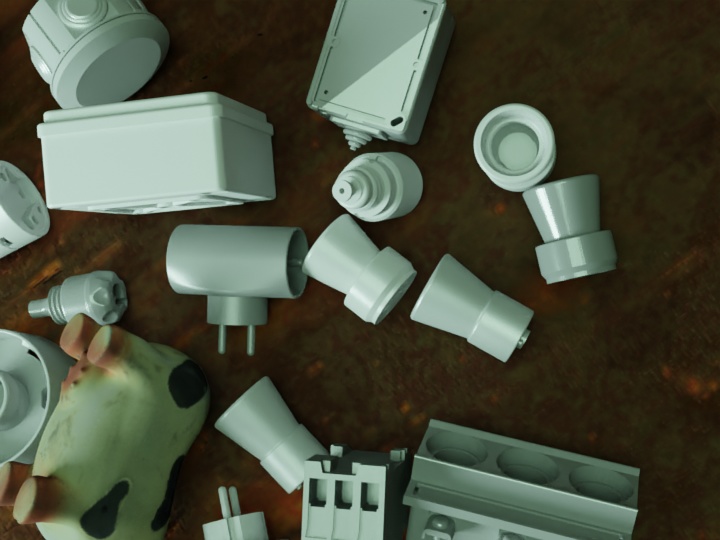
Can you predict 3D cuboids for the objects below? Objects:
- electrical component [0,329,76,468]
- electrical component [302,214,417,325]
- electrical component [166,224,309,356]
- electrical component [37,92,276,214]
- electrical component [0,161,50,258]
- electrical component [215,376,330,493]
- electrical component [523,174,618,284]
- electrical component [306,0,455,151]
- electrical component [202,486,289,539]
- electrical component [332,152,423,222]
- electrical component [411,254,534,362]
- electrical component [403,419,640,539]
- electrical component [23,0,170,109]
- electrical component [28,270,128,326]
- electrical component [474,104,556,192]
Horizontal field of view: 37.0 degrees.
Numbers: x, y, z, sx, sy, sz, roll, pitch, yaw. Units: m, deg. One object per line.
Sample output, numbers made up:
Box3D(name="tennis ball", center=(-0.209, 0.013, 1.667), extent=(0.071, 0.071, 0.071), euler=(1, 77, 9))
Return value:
Box3D(name="electrical component", center=(-0.227, 0.088, 0.690), extent=(0.099, 0.064, 0.099), euler=(-4, 74, 13))
Box3D(name="electrical component", center=(0.000, 0.000, 0.643), extent=(0.055, 0.045, 0.045), euler=(38, 96, 9))
Box3D(name="electrical component", center=(-0.074, 0.012, 0.657), extent=(0.077, 0.044, 0.079), euler=(2, 91, 16))
Box3D(name="electrical component", center=(-0.116, -0.065, 0.636), extent=(0.109, 0.109, 0.056), euler=(-5, 90, 12))
Box3D(name="electrical component", center=(-0.236, -0.035, 0.688), extent=(0.047, 0.055, 0.055), euler=(-29, 83, 13))
Box3D(name="electrical component", center=(-0.051, 0.103, 0.653), extent=(0.044, 0.044, 0.065), euler=(-45, 86, 7))
Box3D(name="electrical component", center=(0.121, -0.023, 0.618), extent=(0.045, 0.045, 0.055), euler=(-13, 86, 11))
Box3D(name="electrical component", center=(0.012, -0.116, 0.635), extent=(0.062, 0.061, 0.096), euler=(18, 92, 12))
Box3D(name="electrical component", center=(-0.072, 0.167, 0.643), extent=(0.047, 0.066, 0.076), euler=(-15, 76, 9))
Box3D(name="electrical component", center=(0.007, -0.048, 0.629), extent=(0.040, 0.078, 0.040), euler=(4, 98, 25))
Box3D(name="electrical component", center=(0.068, 0.025, 0.631), extent=(0.065, 0.044, 0.044), euler=(29, 94, 6))
Box3D(name="electrical component", center=(0.090, 0.135, 0.610), extent=(0.121, 0.078, 0.063), euler=(12, 113, 12))
Box3D(name="electrical component", center=(-0.163, -0.139, 0.663), extent=(0.080, 0.080, 0.051), euler=(-41, 76, 8))
Box3D(name="electrical component", center=(-0.182, 0.021, 0.685), extent=(0.061, 0.035, 0.035), euler=(-9, 87, 14))
Box3D(name="electrical component", center=(0.091, -0.069, 0.620), extent=(0.045, 0.055, 0.045), euler=(0, 88, 12))
